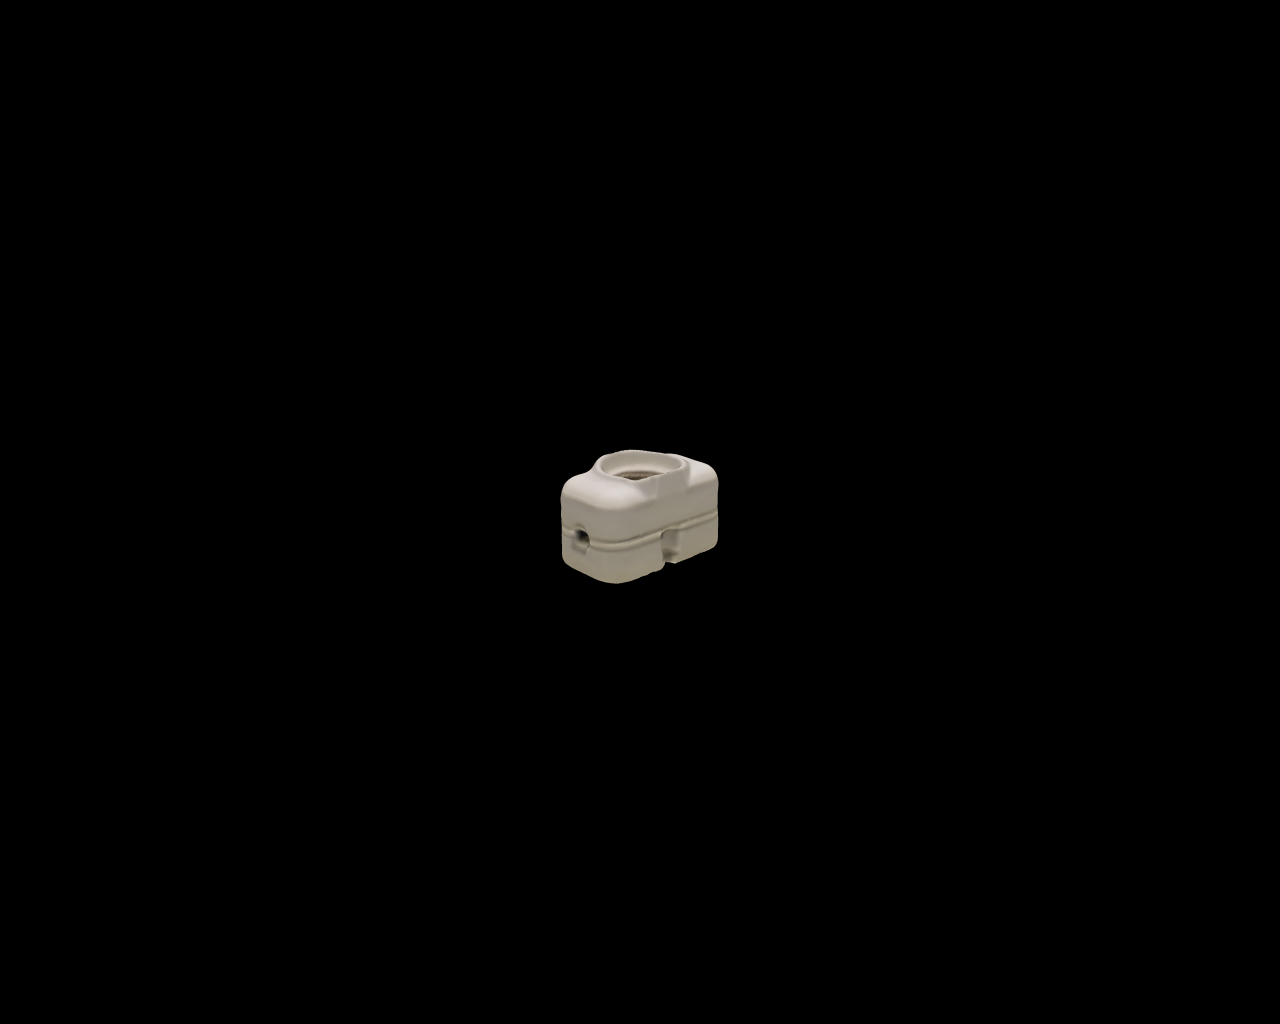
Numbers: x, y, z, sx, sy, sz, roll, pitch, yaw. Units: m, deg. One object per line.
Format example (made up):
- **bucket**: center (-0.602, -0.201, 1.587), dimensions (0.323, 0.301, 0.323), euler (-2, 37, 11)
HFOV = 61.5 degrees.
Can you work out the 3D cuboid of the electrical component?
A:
- **electrical component**: center (0.001, -0.003, 0.650), dimensions (0.095, 0.059, 0.054), euler (-17, 27, -38)
